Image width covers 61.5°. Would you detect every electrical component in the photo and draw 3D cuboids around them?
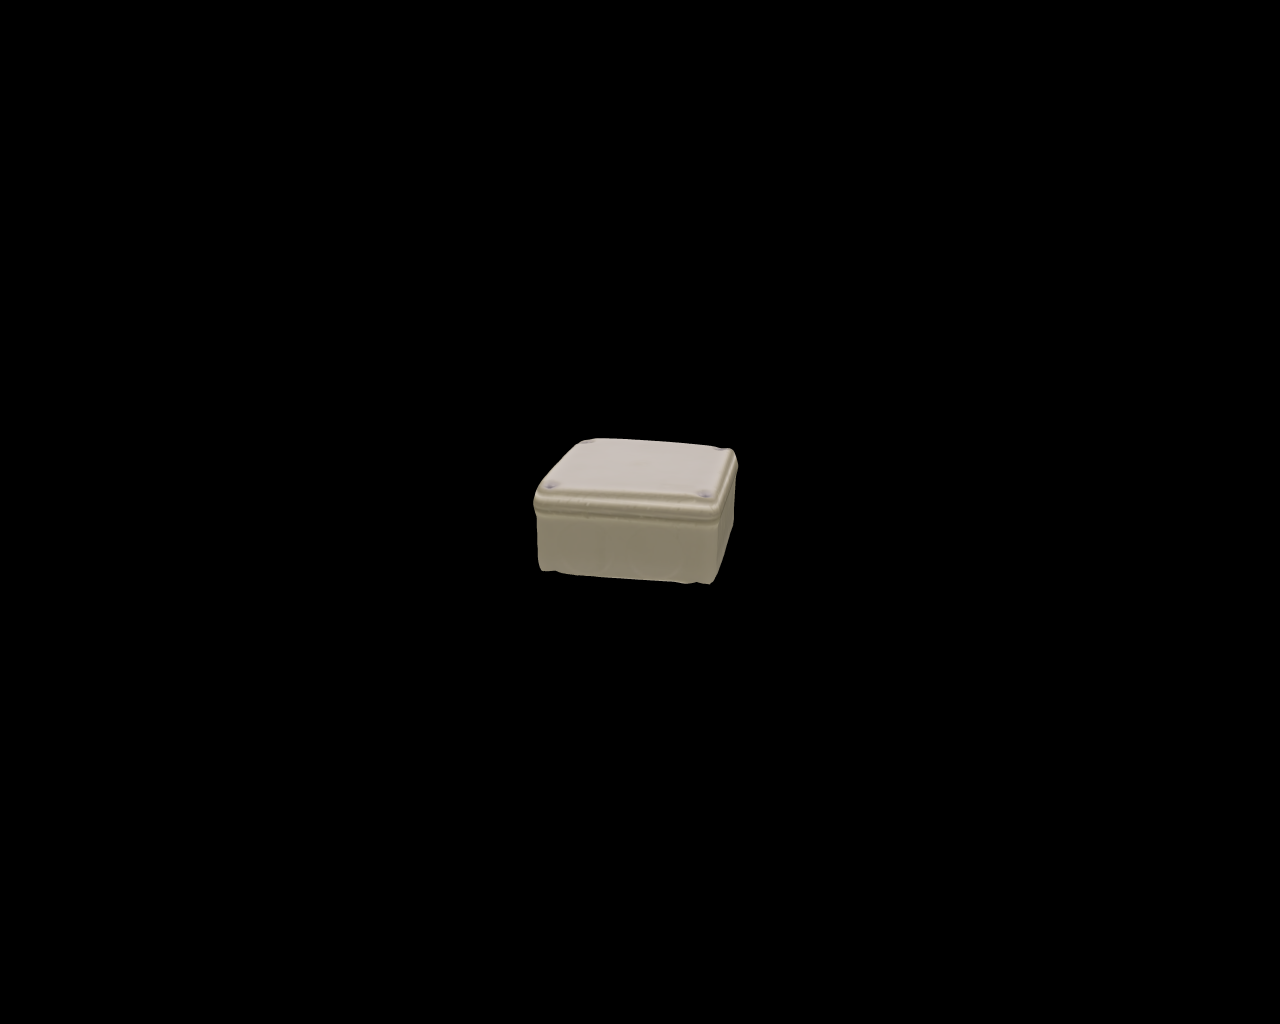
[{"bbox_3d":[0.001,-0.003,0.650,0.109,0.056,0.109,4,21,11],"label":"electrical component"}]
